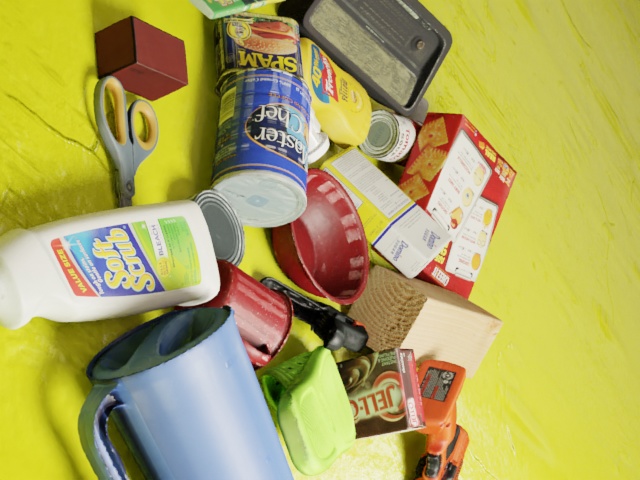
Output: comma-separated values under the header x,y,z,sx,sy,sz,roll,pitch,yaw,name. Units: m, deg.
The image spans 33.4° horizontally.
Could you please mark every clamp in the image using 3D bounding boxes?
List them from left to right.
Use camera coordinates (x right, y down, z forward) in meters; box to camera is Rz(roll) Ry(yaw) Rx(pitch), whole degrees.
x,y,z,sx,sy,sz,roll,pitch,yaw,name
-0.001,0.087,1.192,0.120,0.039,0.171,42,4,20,clamp

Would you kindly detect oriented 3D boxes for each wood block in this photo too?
x,y,z,sx,sy,sz,roll,pitch,yaw,name
0.132,0.106,1.340,0.205,0.090,0.091,19,101,-53,wood block

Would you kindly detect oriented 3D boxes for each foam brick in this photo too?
x,y,z,sx,sy,sz,roll,pitch,yaw,name
-0.174,-0.177,1.048,0.078,0.053,0.051,18,60,-55,foam brick

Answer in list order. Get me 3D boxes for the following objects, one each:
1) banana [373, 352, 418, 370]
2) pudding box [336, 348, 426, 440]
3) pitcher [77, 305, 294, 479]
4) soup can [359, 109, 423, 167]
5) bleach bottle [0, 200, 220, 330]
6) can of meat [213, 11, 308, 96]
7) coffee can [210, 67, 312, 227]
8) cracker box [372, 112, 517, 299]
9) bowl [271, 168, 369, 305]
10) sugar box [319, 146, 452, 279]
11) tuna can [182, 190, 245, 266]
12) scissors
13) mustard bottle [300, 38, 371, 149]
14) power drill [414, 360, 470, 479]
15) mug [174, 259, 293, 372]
x,y,z,sx,sy,sz,roll,pitch,yaw,name
0.093,0.164,1.311,0.070,0.037,0.197,38,10,24,banana
0.060,0.175,1.195,0.039,0.114,0.090,8,69,-46,pudding box
-0.101,0.190,0.922,0.145,0.149,0.243,-123,-170,-75,pitcher
0.103,-0.139,1.469,0.102,0.069,0.068,7,69,-58,soup can
-0.194,0.030,0.897,0.250,0.068,0.102,-16,94,-54,bleach bottle
-0.069,-0.206,1.202,0.102,0.058,0.084,4,65,-22,can of meat
-0.062,-0.099,1.144,0.102,0.103,0.140,38,45,-45,coffee can
0.173,-0.043,1.464,0.164,0.072,0.213,37,71,-44,cracker box
-0.008,0.002,1.229,0.161,0.055,0.162,34,48,-48,bowl
0.075,-0.036,1.324,0.176,0.048,0.093,46,32,6,sugar box
-0.114,-0.006,1.080,0.086,0.034,0.086,33,48,-48,tuna can
-0.176,-0.057,1.022,0.096,0.016,0.202,-7,85,-63,scissors
-0.009,-0.196,1.325,0.191,0.058,0.096,35,48,-46,mustard bottle
0.134,0.251,1.278,0.184,0.057,0.188,-61,154,-45,power drill
-0.082,0.078,1.025,0.081,0.093,0.117,38,13,-38,mug
